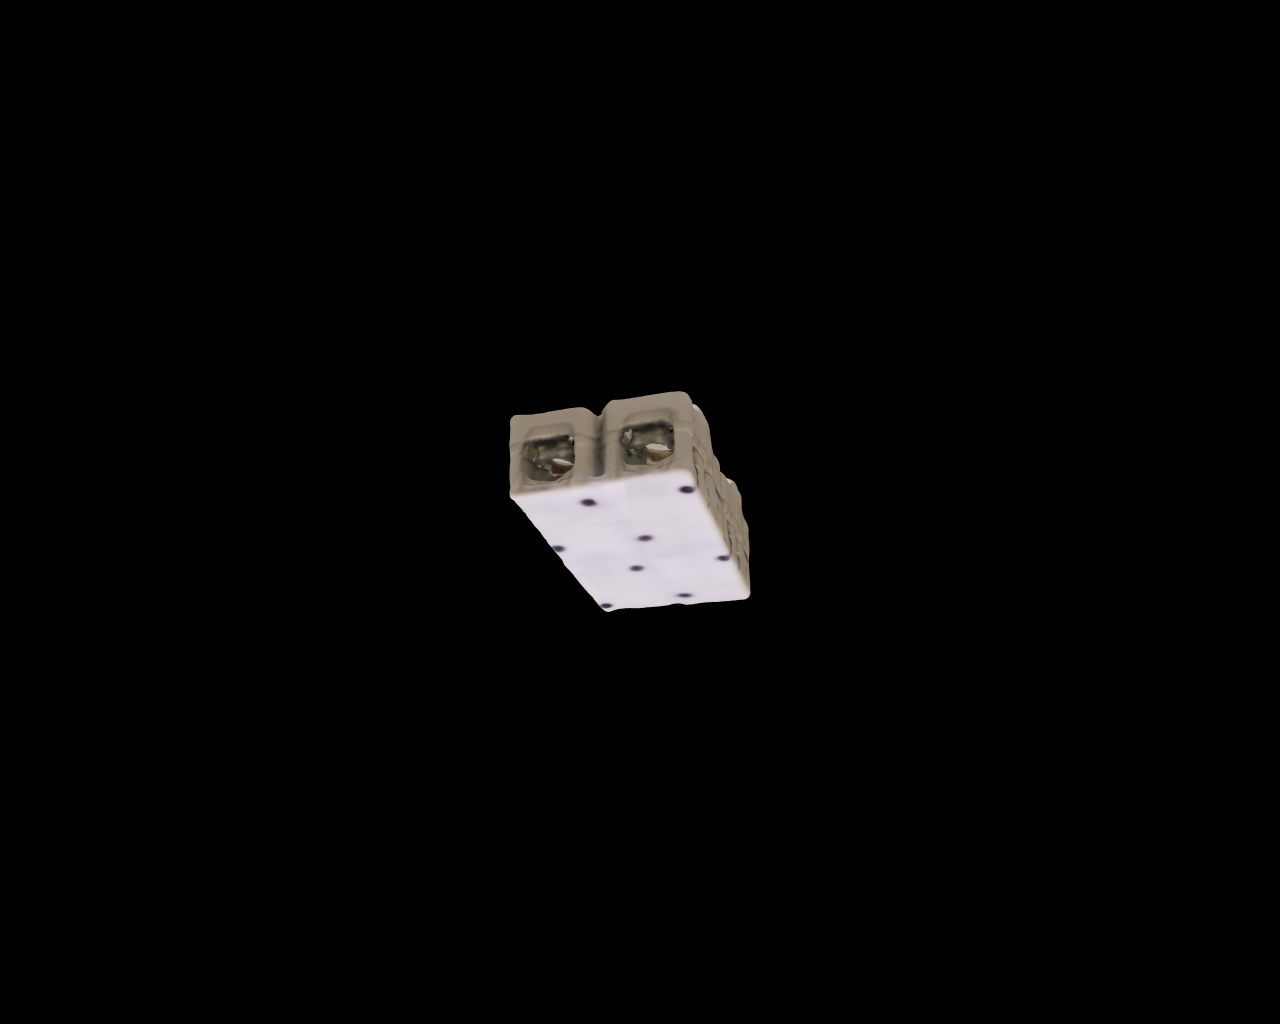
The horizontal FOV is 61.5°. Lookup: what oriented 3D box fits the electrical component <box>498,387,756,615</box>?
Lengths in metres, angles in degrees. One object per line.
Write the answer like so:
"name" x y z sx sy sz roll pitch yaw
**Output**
"electrical component" 0.001 -0.003 0.650 0.105 0.060 0.186 -7 -27 14
